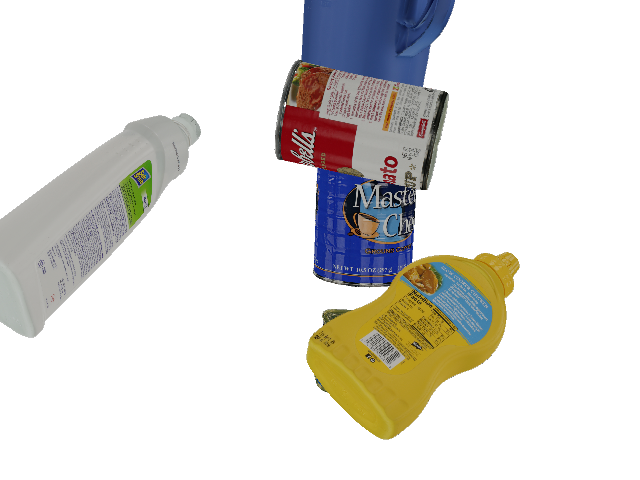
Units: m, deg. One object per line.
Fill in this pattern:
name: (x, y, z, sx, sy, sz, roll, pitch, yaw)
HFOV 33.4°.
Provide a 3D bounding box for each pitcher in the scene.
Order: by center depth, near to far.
pitcher: (0.051, -0.214, 0.937, 0.145, 0.243, 0.149, 8, 15, 7)

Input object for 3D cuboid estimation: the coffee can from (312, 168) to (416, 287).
coffee can: (0.045, -0.034, 1.077, 0.103, 0.140, 0.103, 2, 13, -1)

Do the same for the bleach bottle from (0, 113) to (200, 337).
bleach bottle: (-0.198, -0.030, 0.962, 0.068, 0.102, 0.250, 28, 53, 22)

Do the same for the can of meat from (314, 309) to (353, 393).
can of meat: (0.047, 0.132, 1.249, 0.102, 0.084, 0.057, 4, 24, -13)

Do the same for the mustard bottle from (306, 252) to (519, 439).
mustard bottle: (0.087, 0.065, 0.835, 0.191, 0.096, 0.058, -35, -27, -27)

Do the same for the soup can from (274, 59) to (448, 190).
soup can: (0.028, -0.076, 0.704, 0.102, 0.068, 0.068, 13, 2, 8)
